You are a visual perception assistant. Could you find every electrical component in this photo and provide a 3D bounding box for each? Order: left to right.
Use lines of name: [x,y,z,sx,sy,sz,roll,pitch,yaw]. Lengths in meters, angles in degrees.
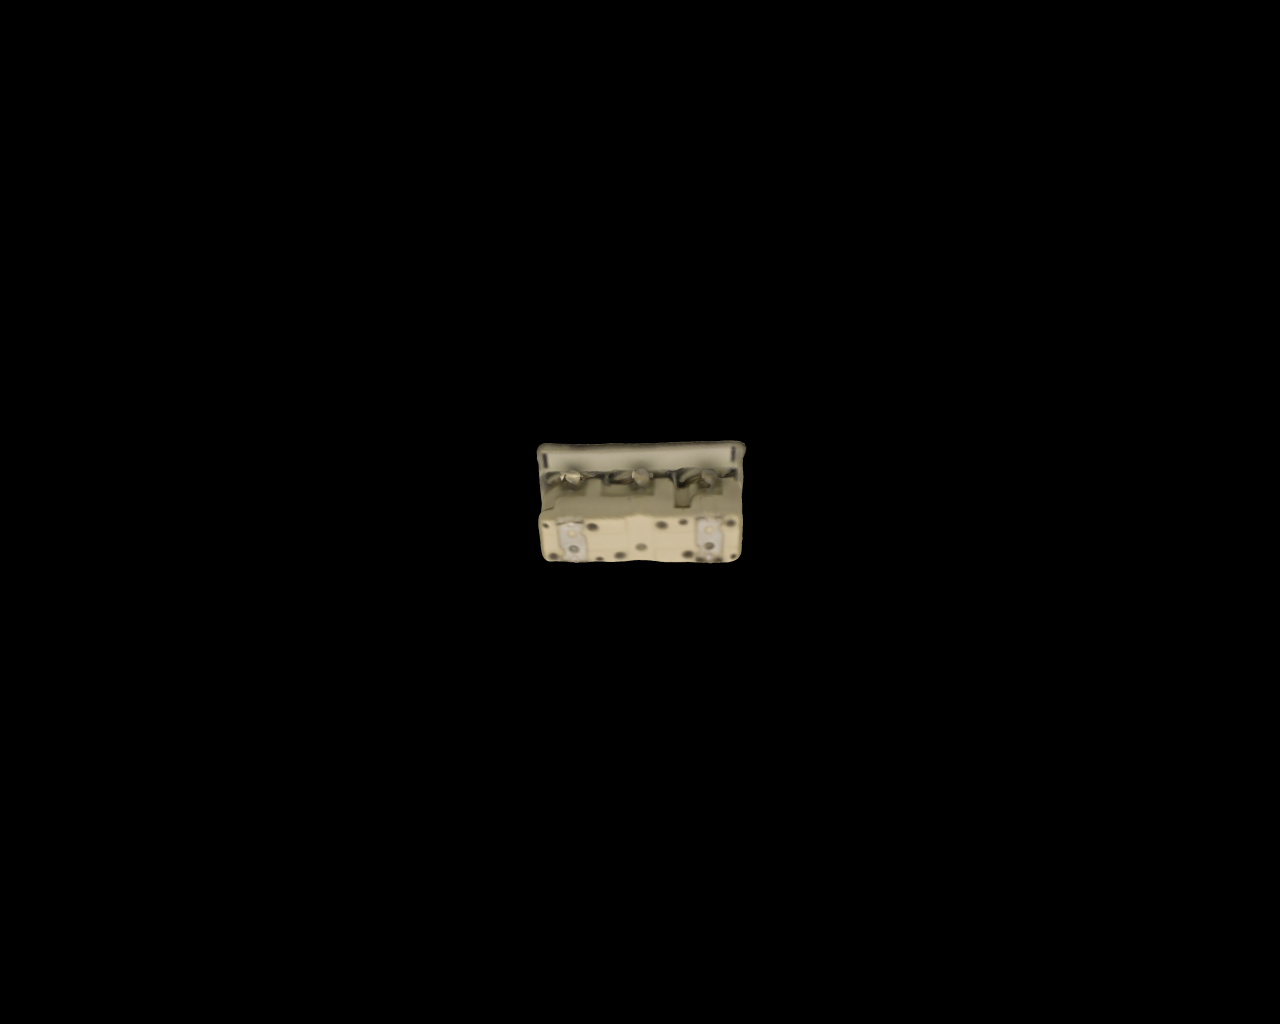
electrical component: [0.001,-0.003,0.650,0.121,0.078,0.063,0,44,0]
